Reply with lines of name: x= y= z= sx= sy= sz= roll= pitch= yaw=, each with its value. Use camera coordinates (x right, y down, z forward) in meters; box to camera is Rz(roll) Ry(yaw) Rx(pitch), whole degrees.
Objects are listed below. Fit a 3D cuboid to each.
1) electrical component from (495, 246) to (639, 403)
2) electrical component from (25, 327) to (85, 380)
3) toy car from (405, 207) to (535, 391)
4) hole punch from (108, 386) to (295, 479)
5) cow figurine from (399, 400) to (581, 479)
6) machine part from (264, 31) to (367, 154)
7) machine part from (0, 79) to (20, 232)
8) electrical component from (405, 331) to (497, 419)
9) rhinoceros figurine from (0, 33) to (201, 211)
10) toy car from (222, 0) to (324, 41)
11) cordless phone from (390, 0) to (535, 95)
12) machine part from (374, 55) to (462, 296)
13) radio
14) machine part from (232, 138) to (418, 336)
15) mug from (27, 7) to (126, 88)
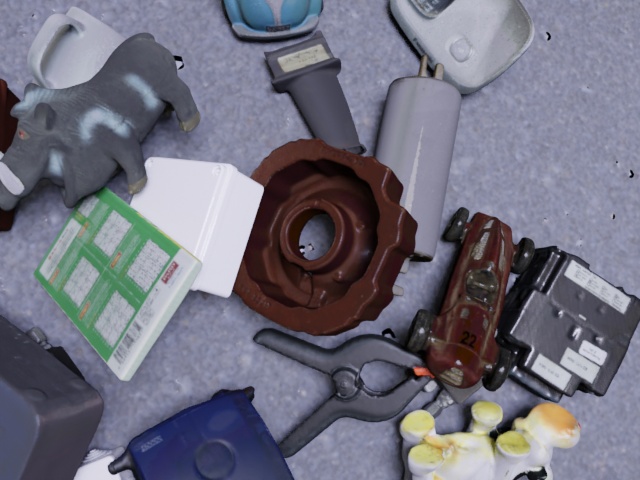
electrical component: x=0.238 y=0.089 z=0.535 sx=0.115 sy=0.058 sz=0.134 roll=35 pitch=81 yaw=1
electrical component: x=-0.236 y=0.118 z=0.475 sx=0.021 sy=0.063 sz=0.094 roll=-36 pitch=87 yaw=-10
toy car: x=0.146 y=0.044 z=0.501 sx=0.089 sy=0.053 sz=0.202 roll=26 pitch=54 yaw=7
hole punch: x=-0.091 y=0.196 z=0.453 sx=0.142 sy=0.092 sz=0.115 roll=-22 pitch=85 yaw=-28
cow figurine: x=0.157 y=0.206 z=0.501 sx=0.167 sy=0.068 sz=0.098 roll=-6 pitch=117 yaw=-5
machine part: x=0.001 y=-0.143 z=0.550 sx=0.084 sy=0.039 sz=0.139 roll=-26 pitch=84 yaw=-17
machine part: x=-0.382 y=-0.078 z=0.474 sx=0.201 sy=0.087 sz=0.201 roll=1 pitch=81 yaw=-7
electrical component: x=0.130 y=0.118 z=0.525 sx=0.102 sy=0.045 sz=0.078 roll=-31 pitch=86 yaw=-9
rhinoceros figurine: x=-0.194 y=-0.093 z=0.455 sx=0.190 sy=0.112 sz=0.073 roll=-43 pitch=47 yaw=-7
toy car: x=-0.049 y=-0.290 z=0.531 sx=0.109 sy=0.103 sz=0.161 roll=-6 pitch=85 yaw=-8
cordless phone: x=0.154 y=-0.238 z=0.505 sx=0.089 sy=0.184 sz=0.146 roll=-36 pitch=88 yaw=-14
machine part: x=0.088 y=-0.067 z=0.528 sx=0.079 sy=0.079 sz=0.243 roll=13 pitch=82 yaw=-5
radio: x=-0.292 y=0.123 z=0.421 sx=0.230 sy=0.073 sz=0.131 roll=30 pitch=95 yaw=14
machine part: x=-0.001 y=-0.001 z=0.483 sx=0.180 sy=0.056 sz=0.179 roll=-7 pitch=74 yaw=26
mug: x=-0.222 y=-0.148 z=0.494 sx=0.081 sy=0.109 sz=0.107 roll=30 pitch=92 yaw=6
